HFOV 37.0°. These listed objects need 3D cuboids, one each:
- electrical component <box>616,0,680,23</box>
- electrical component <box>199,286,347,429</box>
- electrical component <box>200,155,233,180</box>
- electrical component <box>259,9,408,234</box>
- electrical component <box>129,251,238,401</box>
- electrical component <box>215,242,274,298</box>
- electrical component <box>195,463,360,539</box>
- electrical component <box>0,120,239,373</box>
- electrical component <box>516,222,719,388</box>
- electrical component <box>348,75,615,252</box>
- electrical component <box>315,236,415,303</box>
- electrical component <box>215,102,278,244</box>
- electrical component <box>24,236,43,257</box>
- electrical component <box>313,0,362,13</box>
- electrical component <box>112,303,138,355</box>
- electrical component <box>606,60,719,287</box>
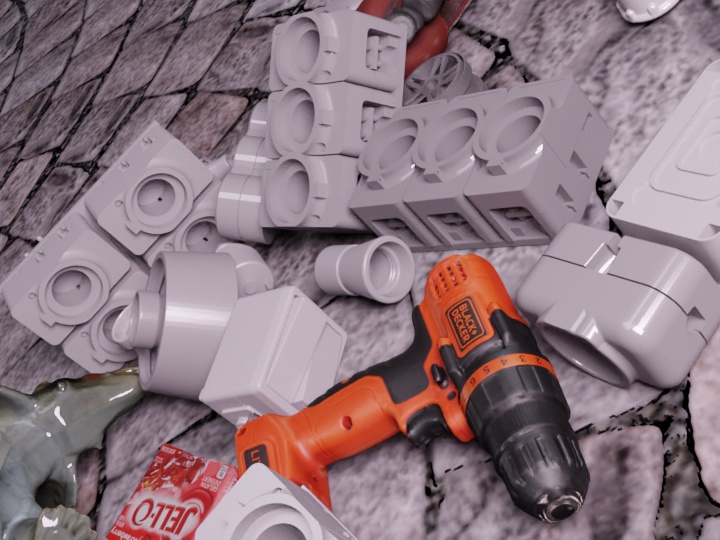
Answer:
[{"bbox_3d":[0.184,-0.199,0.714,0.048,0.062,0.048,-28,38,24],"label":"electrical component"},{"bbox_3d":[-0.053,0.066,0.690,0.061,0.062,0.096,-14,45,37],"label":"electrical component"},{"bbox_3d":[-0.138,-0.078,0.948,0.062,0.043,0.043,-31,36,18],"label":"electrical component"},{"bbox_3d":[-0.023,-0.103,0.773,0.089,0.062,0.150,3,88,48],"label":"electrical component"},{"bbox_3d":[-0.129,0.037,0.757,0.108,0.060,0.108,-172,90,-70],"label":"electrical component"},{"bbox_3d":[-0.094,-0.001,0.823,0.040,0.040,0.078,-45,33,1],"label":"electrical component"},{"bbox_3d":[-0.016,0.184,0.478,0.105,0.060,0.186,-49,53,-5],"label":"electrical component"},{"bbox_3d":[-0.185,-0.013,0.874,0.186,0.105,0.060,-48,34,-3],"label":"electrical component"},{"bbox_3d":[0.130,0.020,0.551,0.059,0.054,0.095,-53,35,-11],"label":"electrical component"},{"bbox_3d":[0.073,-0.067,0.695,0.150,0.062,0.089,-3,53,45],"label":"electrical component"},{"bbox_3d":[0.000,0.000,0.723,0.065,0.044,0.044,-1,54,52],"label":"electrical component"},{"bbox_3d":[-0.060,-0.077,0.857,0.074,0.052,0.138,7,49,11],"label":"electrical component"},{"bbox_3d":[-0.269,0.000,0.975,0.047,0.077,0.065,8,60,50],"label":"electrical component"},{"bbox_3d":[-0.027,-0.215,0.972,0.077,0.043,0.079,-45,34,1],"label":"electrical component"},{"bbox_3d":[-0.163,0.051,0.837,0.040,0.046,0.040,-28,38,24],"label":"electrical component"},{"bbox_3d":[0.193,-0.046,0.550,0.113,0.057,0.078,-52,34,-10],"label":"electrical component"}]
